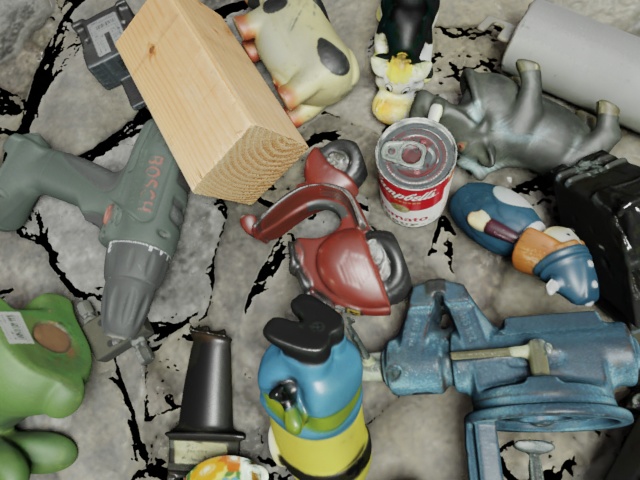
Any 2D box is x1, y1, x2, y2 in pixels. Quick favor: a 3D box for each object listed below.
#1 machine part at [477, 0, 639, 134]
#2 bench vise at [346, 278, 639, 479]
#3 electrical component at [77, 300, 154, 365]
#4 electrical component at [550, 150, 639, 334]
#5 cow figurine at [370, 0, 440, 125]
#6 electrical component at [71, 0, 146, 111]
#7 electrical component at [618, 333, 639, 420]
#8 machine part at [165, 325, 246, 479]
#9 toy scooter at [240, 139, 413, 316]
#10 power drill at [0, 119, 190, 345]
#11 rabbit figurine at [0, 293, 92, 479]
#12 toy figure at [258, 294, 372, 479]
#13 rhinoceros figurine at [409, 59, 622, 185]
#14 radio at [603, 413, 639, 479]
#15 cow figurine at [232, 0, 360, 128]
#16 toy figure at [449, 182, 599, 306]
[{"bbox_3d":[0.268,-0.165,0.518,0.243,0.079,0.079,31,79,17],"label":"machine part"},{"bbox_3d":[0.136,0.147,0.416,0.224,0.128,0.240,-2,65,6],"label":"bench vise"},{"bbox_3d":[-0.204,0.091,0.537,0.063,0.021,0.094,-33,72,-3],"label":"electrical component"},{"bbox_3d":[0.245,0.005,0.436,0.058,0.115,0.134,-19,109,4],"label":"electrical component"},{"bbox_3d":[0.089,-0.206,0.548,0.068,0.098,0.167,6,73,4],"label":"cow figurine"},{"bbox_3d":[-0.232,-0.211,0.624,0.075,0.047,0.119,-24,69,1],"label":"electrical component"},{"bbox_3d":[0.284,0.102,0.446,0.102,0.045,0.078,-37,73,-4],"label":"electrical component"},{"bbox_3d":[-0.105,0.148,0.497,0.084,0.039,0.139,-7,73,15],"label":"machine part"},{"bbox_3d":[-0.001,-0.002,0.508,0.135,0.075,0.184,-21,67,2],"label":"toy scooter"},{"bbox_3d":[-0.239,-0.027,0.544,0.207,0.086,0.232,10,69,17],"label":"power drill"},{"bbox_3d":[-0.291,0.153,0.501,0.170,0.121,0.159,-45,78,12],"label":"rabbit figurine"},{"bbox_3d":[-0.003,0.130,0.417,0.082,0.179,0.089,-20,43,-23],"label":"toy figure"},{"bbox_3d":[0.180,-0.105,0.510,0.190,0.073,0.112,21,98,3],"label":"rhinoceros figurine"},{"bbox_3d":[0.280,0.195,0.375,0.131,0.073,0.229,31,88,0],"label":"radio"},{"bbox_3d":[-0.023,-0.231,0.578,0.127,0.085,0.195,-28,75,-5],"label":"cow figurine"},{"bbox_3d":[0.175,-0.001,0.460,0.064,0.057,0.155,-22,38,-19],"label":"toy figure"}]
